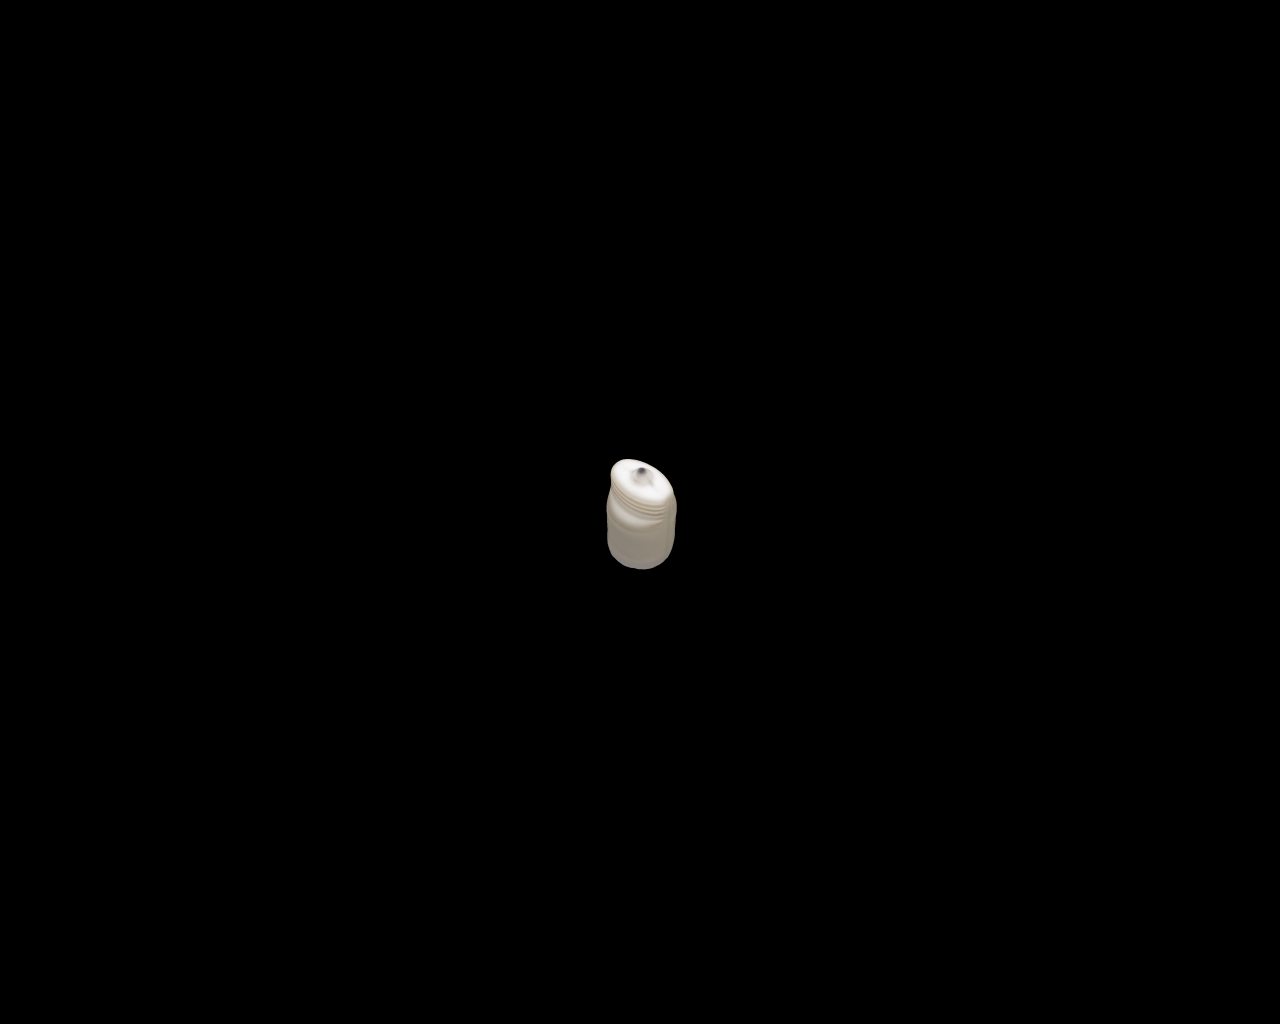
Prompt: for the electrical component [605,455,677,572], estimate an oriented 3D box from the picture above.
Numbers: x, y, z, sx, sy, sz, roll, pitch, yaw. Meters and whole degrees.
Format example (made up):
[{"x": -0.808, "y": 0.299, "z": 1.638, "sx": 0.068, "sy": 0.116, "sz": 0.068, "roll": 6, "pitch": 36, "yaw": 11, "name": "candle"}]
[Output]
[{"x": 0.001, "y": -0.003, "z": 0.650, "sx": 0.043, "sy": 0.043, "sz": 0.080, "roll": 0, "pitch": -34, "yaw": 0, "name": "electrical component"}]
